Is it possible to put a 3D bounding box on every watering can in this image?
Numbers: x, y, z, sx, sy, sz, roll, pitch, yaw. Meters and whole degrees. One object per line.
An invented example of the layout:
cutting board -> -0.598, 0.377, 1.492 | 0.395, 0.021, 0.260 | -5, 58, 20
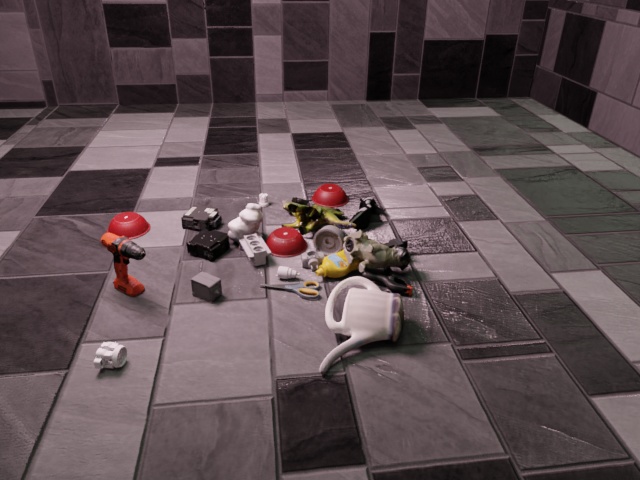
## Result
watering can -> 0.120, 0.238, 1.441 | 0.224, 0.101, 0.356 | 6, 43, 9

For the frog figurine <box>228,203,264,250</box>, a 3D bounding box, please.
frog figurine -> -0.272, -0.065, 1.882 | 0.138, 0.156, 0.124 | -17, 32, -29

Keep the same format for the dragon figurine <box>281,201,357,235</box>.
dragon figurine -> 0.006, -0.101, 1.999 | 0.411, 0.120, 0.245 | 12, 21, 29
